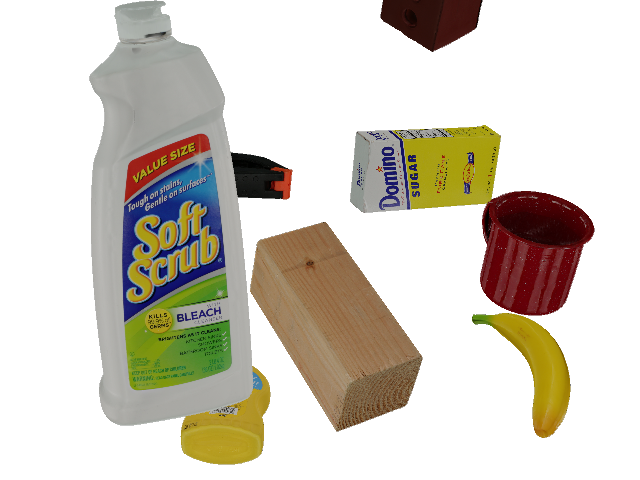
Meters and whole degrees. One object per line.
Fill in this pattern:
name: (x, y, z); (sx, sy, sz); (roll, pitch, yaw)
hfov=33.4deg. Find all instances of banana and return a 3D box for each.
banana: (0.227, 0.133, 1.136); (0.069, 0.037, 0.198); (-26, 34, 2)

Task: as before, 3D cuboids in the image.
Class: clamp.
clamp: (-0.112, -0.065, 0.994); (0.172, 0.039, 0.120); (13, 27, 30)

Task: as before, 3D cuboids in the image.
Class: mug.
mug: (0.184, 0.007, 0.970); (0.093, 0.081, 0.117); (-14, 39, -28)

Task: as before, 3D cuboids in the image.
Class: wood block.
wood block: (0.012, 0.088, 1.147); (0.090, 0.090, 0.206); (-16, 51, -24)

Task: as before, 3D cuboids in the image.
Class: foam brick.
foam brick: (0.081, -0.181, 0.737); (0.053, 0.078, 0.051); (38, 54, 25)

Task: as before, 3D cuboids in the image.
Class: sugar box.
sugar box: (0.127, -0.087, 1.289); (0.176, 0.093, 0.048); (-7, 26, -22)

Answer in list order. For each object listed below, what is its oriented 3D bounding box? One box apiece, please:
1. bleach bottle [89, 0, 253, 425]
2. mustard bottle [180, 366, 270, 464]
bleach bottle: (-0.101, -0.016, 0.650); (0.102, 0.251, 0.068); (-9, 21, -12)
mustard bottle: (-0.111, 0.198, 1.317); (0.096, 0.058, 0.191); (1, 25, 2)
